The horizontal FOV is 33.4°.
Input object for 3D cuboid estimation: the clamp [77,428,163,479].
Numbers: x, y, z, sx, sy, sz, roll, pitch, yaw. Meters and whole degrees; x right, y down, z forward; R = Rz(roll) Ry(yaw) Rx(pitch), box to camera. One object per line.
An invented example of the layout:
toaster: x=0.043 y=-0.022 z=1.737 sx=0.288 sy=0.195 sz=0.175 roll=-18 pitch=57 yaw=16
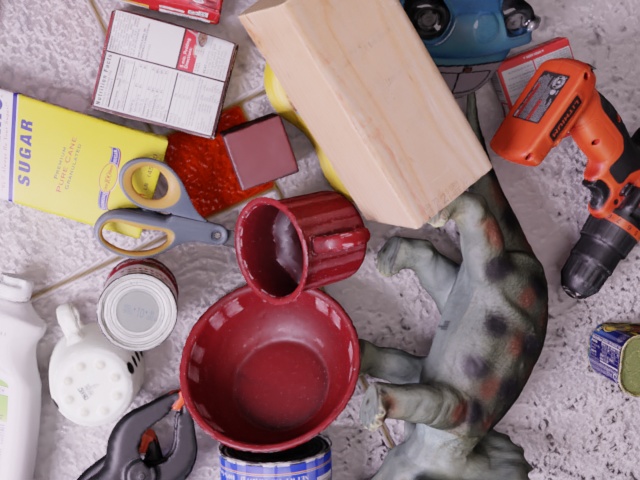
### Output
clamp: x=-0.202 y=0.271 z=0.971 sx=0.164 sy=0.036 sz=0.210 roll=14 pitch=91 yaw=-6

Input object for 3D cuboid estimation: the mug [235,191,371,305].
mug: x=-0.006 y=0.001 z=0.915 sx=0.081 sy=0.117 sz=0.093 roll=-14 pitch=93 yaw=-42

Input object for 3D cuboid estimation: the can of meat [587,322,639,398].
can of meat: x=0.312 y=0.111 z=0.999 sx=0.102 sy=0.084 sz=0.057 roll=3 pitch=96 yaw=-8

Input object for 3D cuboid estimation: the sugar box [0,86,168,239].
sugar box: x=-0.228 y=-0.070 z=0.924 sx=0.176 sy=0.048 sz=0.093 roll=16 pitch=96 yaw=-11

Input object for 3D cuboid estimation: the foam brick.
foam brick: x=-0.054 y=-0.078 z=0.931 sx=0.053 sy=0.078 sz=0.051 roll=-20 pitch=100 yaw=-5

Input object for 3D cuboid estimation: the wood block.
wood block: x=0.038 y=-0.120 z=0.856 sx=0.090 sy=0.091 sz=0.206 roll=-39 pitch=110 yaw=-16

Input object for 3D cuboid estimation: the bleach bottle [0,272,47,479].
bleach bottle: x=-0.284 y=0.155 z=0.931 sx=0.102 sy=0.068 sz=0.251 roll=14 pitch=93 yaw=3

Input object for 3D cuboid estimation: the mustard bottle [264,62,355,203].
mustard bottle: x=0.007 y=-0.133 z=0.942 sx=0.096 sy=0.058 sz=0.191 roll=-39 pitch=100 yaw=-10

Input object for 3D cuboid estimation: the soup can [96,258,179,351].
soup can: x=-0.156 y=0.054 z=0.920 sx=0.068 sy=0.102 sz=0.068 roll=-1 pitch=96 yaw=-8

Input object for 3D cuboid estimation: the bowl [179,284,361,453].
bowl: x=-0.040 y=0.118 z=0.944 sx=0.162 sy=0.055 sz=0.162 roll=-5 pitch=60 yaw=9

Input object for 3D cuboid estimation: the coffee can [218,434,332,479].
coffee can: x=-0.038 y=0.252 z=0.958 sx=0.102 sy=0.103 sz=0.140 roll=-3 pitch=96 yaw=-8

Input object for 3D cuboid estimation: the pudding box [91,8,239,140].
pudding box: x=-0.136 y=-0.144 z=0.933 sx=0.113 sy=0.039 sz=0.090 roll=14 pitch=95 yaw=-7

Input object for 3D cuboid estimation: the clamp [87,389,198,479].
clamp: x=-0.169 y=0.206 z=0.933 sx=0.120 sy=0.039 sz=0.171 roll=22 pitch=80 yaw=-19

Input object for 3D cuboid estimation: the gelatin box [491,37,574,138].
gelatin box: x=0.203 y=-0.133 z=0.983 sx=0.073 sy=0.030 sz=0.089 roll=-22 pitch=103 yaw=-5

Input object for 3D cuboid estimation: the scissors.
scissors: x=-0.097 y=-0.024 z=0.934 sx=0.201 sy=0.016 sz=0.096 roll=-2 pitch=103 yaw=-25

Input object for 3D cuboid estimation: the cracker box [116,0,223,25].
cracker box: x=-0.140 y=-0.306 z=0.896 sx=0.164 sy=0.072 sz=0.214 roll=13 pitch=94 yaw=-9

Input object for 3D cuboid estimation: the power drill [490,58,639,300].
power drill: x=0.235 y=-0.058 z=0.954 sx=0.187 sy=0.057 sz=0.184 roll=36 pitch=85 yaw=-35
